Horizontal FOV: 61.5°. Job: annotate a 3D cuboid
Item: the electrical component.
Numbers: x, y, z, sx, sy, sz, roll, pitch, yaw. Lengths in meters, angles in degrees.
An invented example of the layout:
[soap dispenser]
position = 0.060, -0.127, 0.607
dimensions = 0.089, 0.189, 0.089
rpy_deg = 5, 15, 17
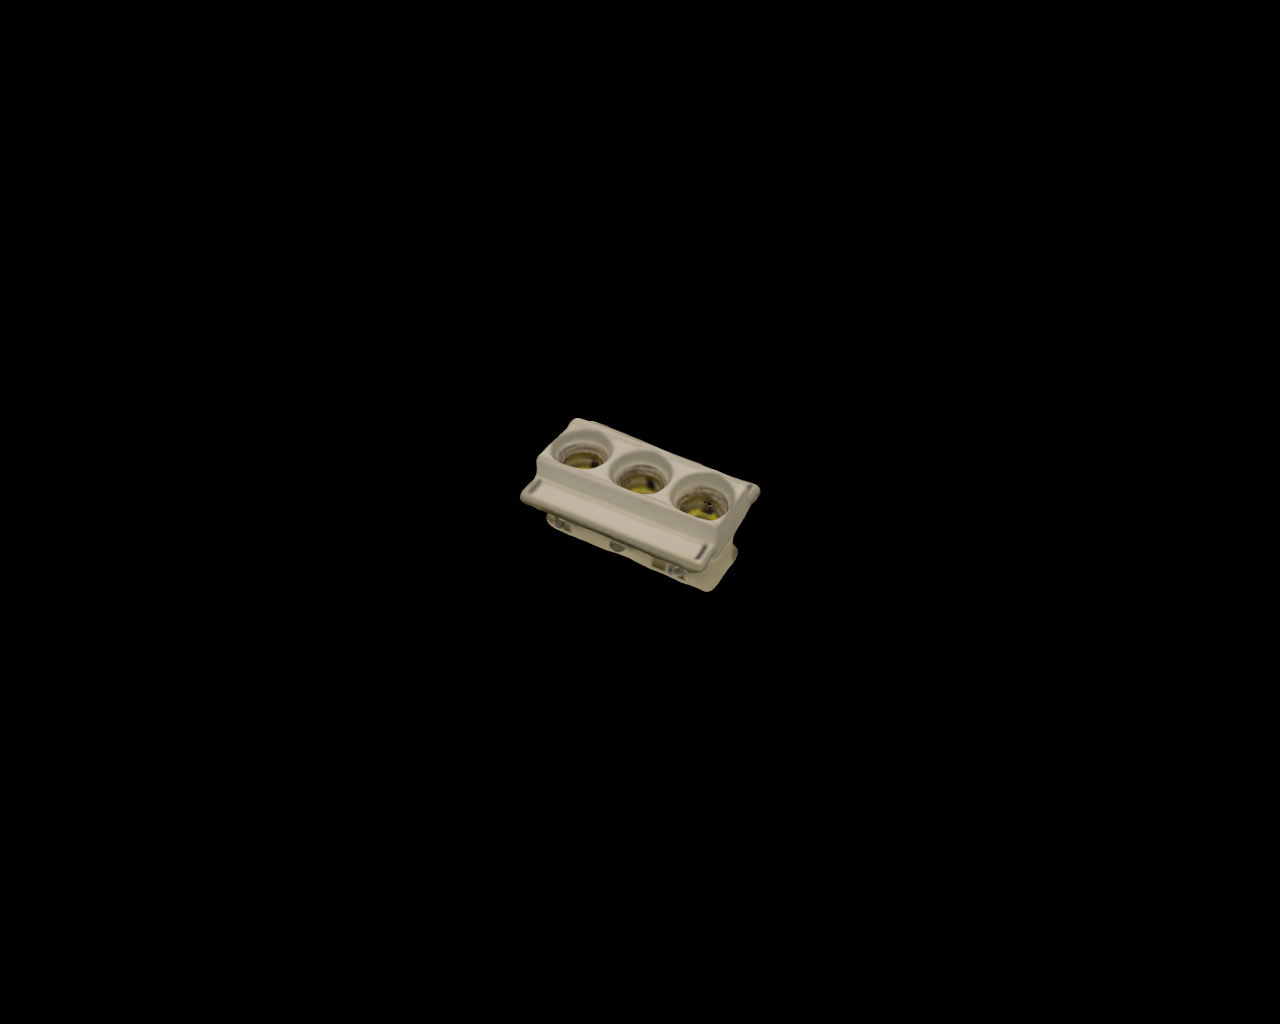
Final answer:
[electrical component]
position = 0.001, -0.003, 0.650
dimensions = 0.121, 0.063, 0.079
rpy_deg = 22, 49, 21
